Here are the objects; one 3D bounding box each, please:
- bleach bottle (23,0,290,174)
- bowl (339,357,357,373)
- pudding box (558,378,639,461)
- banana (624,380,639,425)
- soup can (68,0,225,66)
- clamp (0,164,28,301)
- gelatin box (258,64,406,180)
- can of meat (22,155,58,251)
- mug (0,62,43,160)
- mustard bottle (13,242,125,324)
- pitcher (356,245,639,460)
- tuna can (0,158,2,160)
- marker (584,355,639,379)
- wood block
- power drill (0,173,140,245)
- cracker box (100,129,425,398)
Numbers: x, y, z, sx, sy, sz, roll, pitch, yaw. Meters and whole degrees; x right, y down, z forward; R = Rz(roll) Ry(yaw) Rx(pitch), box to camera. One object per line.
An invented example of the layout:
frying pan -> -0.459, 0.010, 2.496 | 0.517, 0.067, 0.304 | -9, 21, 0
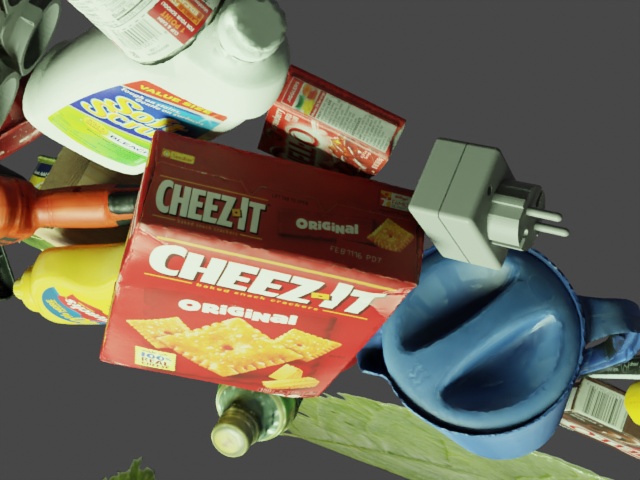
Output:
bleach bottle -> -0.092, -0.096, 0.611 | 0.102, 0.068, 0.251 | 30, 163, -22
bowl -> -0.019, 0.110, 1.203 | 0.162, 0.055, 0.162 | 25, 165, 7
pudding box -> 0.261, 0.160, 0.945 | 0.113, 0.039, 0.090 | 26, 165, -3
banana -> 0.284, 0.124, 0.801 | 0.069, 0.037, 0.198 | 11, 170, -14
soup can -> -0.097, -0.133, 0.477 | 0.069, 0.068, 0.102 | 11, 159, 45
clamp -> -0.322, -0.066, 0.975 | 0.210, 0.036, 0.165 | 56, 143, 16
gelatin box -> 0.004, -0.061, 0.630 | 0.073, 0.030, 0.089 | 26, 165, -3
can of meat -> -0.255, -0.030, 1.055 | 0.102, 0.084, 0.057 | 13, 161, 39
mug -> -0.230, -0.105, 0.749 | 0.093, 0.117, 0.081 | -29, 96, 32
mustard bottle -> -0.175, 0.037, 0.862 | 0.192, 0.058, 0.096 | -2, 155, 32
pitcher -> 0.136, 0.093, 0.784 | 0.149, 0.145, 0.242 | 34, 172, 21
tuna can -> -0.264, -0.090, 0.865 | 0.033, 0.086, 0.086 | 33, 164, -17
marker -> 0.229, 0.099, 0.829 | 0.020, 0.020, 0.121 | 29, 165, -14
wood block -> -0.155, 0.000, 0.986 | 0.205, 0.090, 0.091 | 34, 164, -30
power drill -> -0.166, -0.026, 0.805 | 0.187, 0.057, 0.184 | 0, 178, -1
cracker box -> -0.046, 0.029, 0.682 | 0.164, 0.072, 0.214 | 12, 152, -11
